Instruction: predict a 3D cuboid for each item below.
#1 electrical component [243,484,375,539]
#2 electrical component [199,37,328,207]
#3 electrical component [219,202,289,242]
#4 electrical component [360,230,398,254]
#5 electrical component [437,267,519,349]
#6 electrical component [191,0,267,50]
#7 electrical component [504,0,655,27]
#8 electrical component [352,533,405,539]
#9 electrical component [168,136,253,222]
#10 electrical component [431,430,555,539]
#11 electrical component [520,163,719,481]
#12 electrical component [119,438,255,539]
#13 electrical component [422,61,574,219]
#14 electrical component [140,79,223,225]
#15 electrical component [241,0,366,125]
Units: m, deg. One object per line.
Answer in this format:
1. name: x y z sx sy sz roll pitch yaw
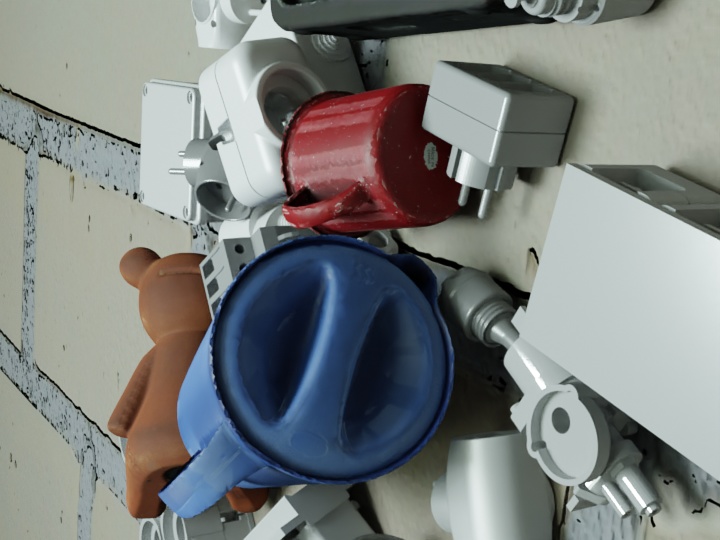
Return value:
1. electrical component: -0.043 0.198 0.760 0.063 0.079 0.121 50 136 12
2. electrical component: -0.056 -0.094 0.677 0.059 0.054 0.095 -20 87 53
3. electrical component: -0.068 -0.029 0.799 0.081 0.043 0.043 -14 81 56
4. electrical component: 0.000 0.000 0.707 0.035 0.035 0.061 63 142 32
5. electrical component: 0.072 0.026 0.600 0.061 0.035 0.035 46 129 43
6. electrical component: -0.092 -0.206 0.820 0.079 0.044 0.077 21 111 54
7. electrical component: 0.103 -0.135 0.504 0.040 0.078 0.040 47 145 49
8. electrical component: 0.013 0.212 0.653 0.064 0.099 0.099 -58 47 33
9. electrical component: -0.104 -0.079 0.798 0.079 0.077 0.043 3 141 22
10. electrical component: 0.067 0.131 0.607 0.079 0.044 0.077 -14 81 56
11. electrical component: 0.148 0.021 0.458 0.150 0.062 0.089 38 124 49
12. electrical component: -0.153 0.180 0.932 0.105 0.060 0.186 -41 59 50
13. electrical component: 0.069 -0.067 0.584 0.066 0.047 0.076 39 124 48
14. electrical component: -0.134 -0.098 0.881 0.109 0.056 0.108 20 109 54
15. electrical component: -0.044 -0.133 0.748 0.100 0.048 0.099 -42 58 50
